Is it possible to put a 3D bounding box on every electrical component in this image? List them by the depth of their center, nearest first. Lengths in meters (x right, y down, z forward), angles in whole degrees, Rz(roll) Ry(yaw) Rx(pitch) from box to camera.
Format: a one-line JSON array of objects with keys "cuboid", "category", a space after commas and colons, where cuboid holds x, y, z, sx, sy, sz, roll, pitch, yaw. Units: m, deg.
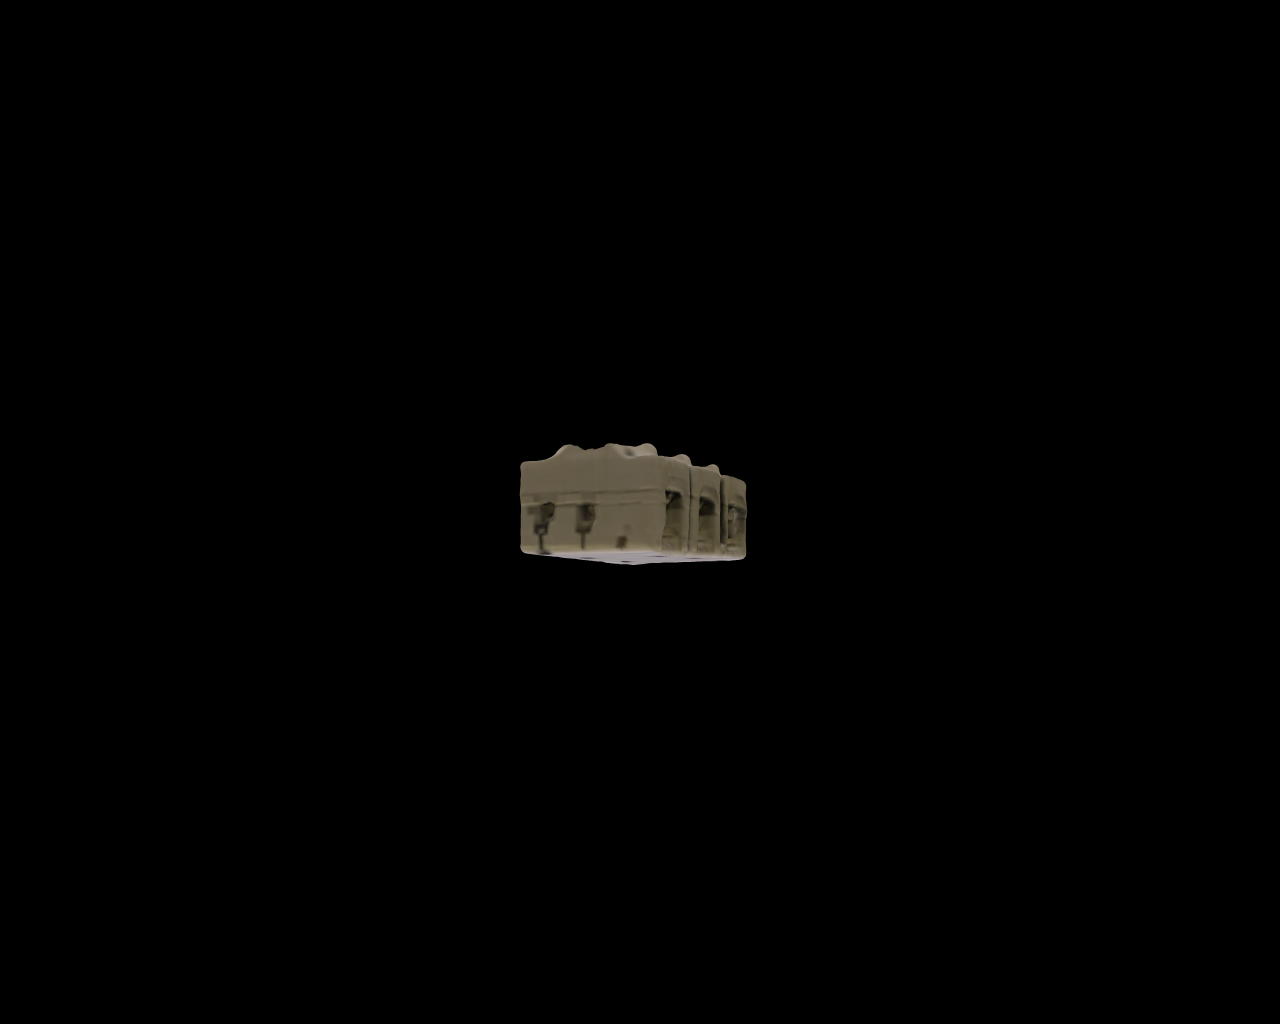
[{"cuboid": [0.001, -0.003, 0.650, 0.089, 0.061, 0.150, -2, -5, 24], "category": "electrical component"}]
